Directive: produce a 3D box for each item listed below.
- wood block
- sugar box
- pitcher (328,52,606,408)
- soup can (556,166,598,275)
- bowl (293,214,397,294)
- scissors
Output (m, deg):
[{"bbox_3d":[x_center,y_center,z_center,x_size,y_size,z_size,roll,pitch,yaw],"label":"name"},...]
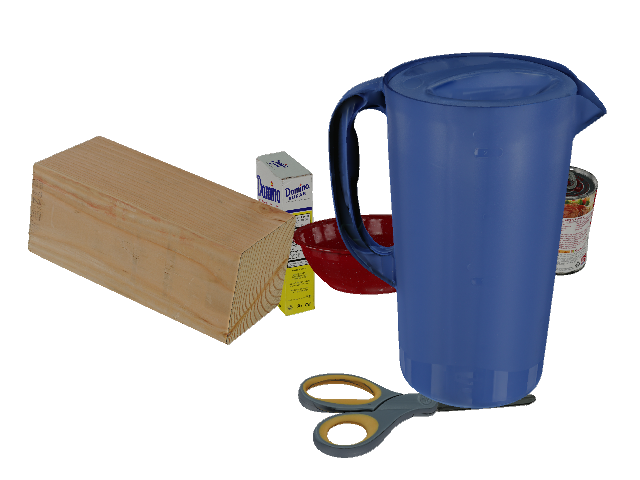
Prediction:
[{"bbox_3d":[-0.136,-0.005,0.904,0.206,0.090,0.090,23,30,20],"label":"wood block"},{"bbox_3d":[-0.042,-0.009,1.279,0.048,0.176,0.093,-13,25,-19],"label":"sugar box"},{"bbox_3d":[0.101,-0.007,0.769,0.144,0.243,0.149,-16,28,-29],"label":"pitcher"},{"bbox_3d":[0.263,-0.022,1.165,0.068,0.102,0.068,-1,34,1],"label":"soup can"},{"bbox_3d":[0.053,0.016,1.086,0.162,0.055,0.162,-3,13,1],"label":"bowl"},{"bbox_3d":[0.079,0.150,0.889,0.202,0.016,0.096,7,38,6],"label":"scissors"}]
